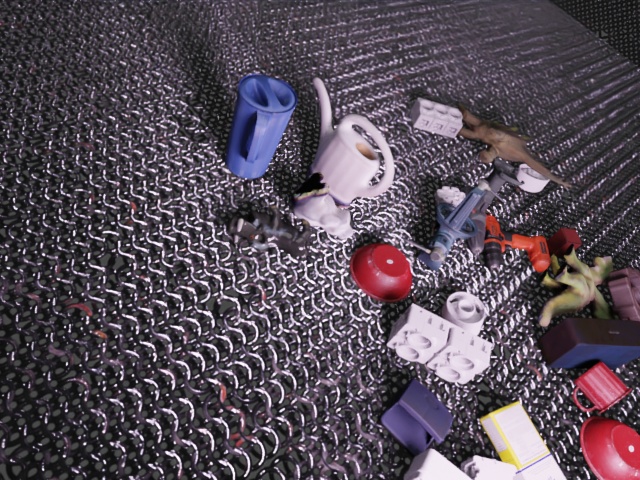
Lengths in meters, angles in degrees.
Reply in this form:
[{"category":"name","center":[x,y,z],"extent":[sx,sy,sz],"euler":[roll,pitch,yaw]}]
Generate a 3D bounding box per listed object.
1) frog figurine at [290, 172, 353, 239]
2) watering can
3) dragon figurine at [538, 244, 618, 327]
[{"category":"frog figurine","center":[0.004,-0.061,1.221],"extent":[0.124,0.156,0.139],"euler":[-34,30,-17]},{"category":"watering can","center":[0.044,-0.229,1.296],"extent":[0.104,0.352,0.220],"euler":[-6,-38,-51]},{"category":"dragon figurine","center":[0.689,0.155,1.333],"extent":[0.418,0.243,0.120],"euler":[-48,-2,-40]}]
